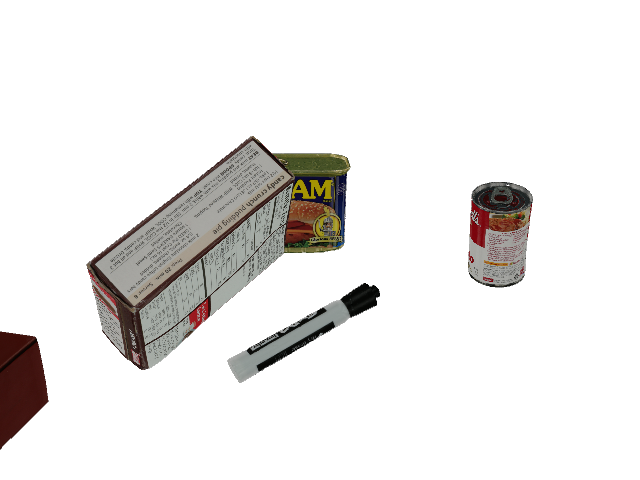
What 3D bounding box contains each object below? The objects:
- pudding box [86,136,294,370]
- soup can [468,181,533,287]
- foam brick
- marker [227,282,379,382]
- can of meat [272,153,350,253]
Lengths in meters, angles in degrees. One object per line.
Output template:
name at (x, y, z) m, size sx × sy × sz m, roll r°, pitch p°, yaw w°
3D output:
pudding box at (-0.066, 0.009, 0.563) m, size 0.113 × 0.039 × 0.090 m, roll -42°, pitch -16°, yaw -22°
soup can at (0.204, -0.007, 1.213) m, size 0.068 × 0.102 × 0.068 m, roll -1°, pitch 32°, yaw 1°
foam brick at (-0.223, 0.100, 0.695) m, size 0.053 × 0.051 × 0.078 m, roll 6°, pitch 29°, yaw 22°
marker at (-0.010, 0.065, 0.767) m, size 0.121 × 0.020 × 0.020 m, roll -29°, pitch 7°, yaw -12°
can of meat at (-0.025, -0.035, 1.018) m, size 0.102 × 0.084 × 0.057 m, roll 0°, pitch 20°, yaw -5°
